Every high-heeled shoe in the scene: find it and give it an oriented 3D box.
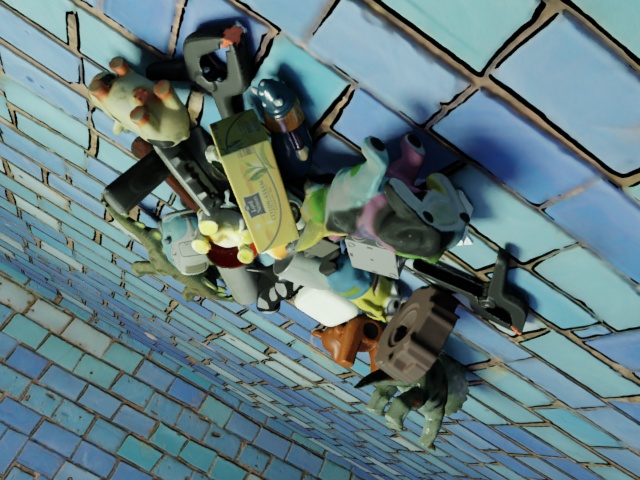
[{"bbox_3d":[-0.069,0.105,1.155,0.145,0.086,0.248,4,155,13],"label":"high-heeled shoe"}]

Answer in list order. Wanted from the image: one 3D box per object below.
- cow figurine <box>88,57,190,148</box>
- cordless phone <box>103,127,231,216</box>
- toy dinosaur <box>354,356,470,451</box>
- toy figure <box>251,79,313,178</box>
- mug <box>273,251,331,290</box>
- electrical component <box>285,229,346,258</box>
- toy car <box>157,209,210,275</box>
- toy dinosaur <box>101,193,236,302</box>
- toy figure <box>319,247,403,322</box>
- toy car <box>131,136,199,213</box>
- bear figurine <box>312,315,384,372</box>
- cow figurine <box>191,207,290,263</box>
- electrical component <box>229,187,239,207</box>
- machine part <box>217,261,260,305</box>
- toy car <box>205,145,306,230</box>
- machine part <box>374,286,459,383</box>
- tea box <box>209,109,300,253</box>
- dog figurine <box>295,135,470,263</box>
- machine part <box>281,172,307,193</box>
[{"bbox_3d":[-0.259,-0.189,0.764,0.195,0.085,0.127,30,166,29],"label":"cow figurine"},{"bbox_3d":[-0.232,-0.079,0.841,0.089,0.184,0.146,-12,121,45],"label":"cordless phone"},{"bbox_3d":[0.194,0.286,1.062,0.131,0.192,0.404,19,159,32],"label":"toy dinosaur"},{"bbox_3d":[-0.046,-0.150,0.706,0.064,0.058,0.154,11,144,19],"label":"toy figure"},{"bbox_3d":[-0.024,0.046,0.992,0.107,0.080,0.110,30,-175,-23],"label":"mug"},{"bbox_3d":[-0.002,-0.003,0.897,0.078,0.045,0.102,19,145,-27],"label":"electrical component"},{"bbox_3d":[-0.264,0.017,1.082,0.109,0.103,0.161,-8,141,-20],"label":"toy car"},{"bbox_3d":[-0.339,0.039,1.254,0.199,0.105,0.470,-12,143,41],"label":"toy dinosaur"},{"bbox_3d":[0.073,0.077,0.959,0.180,0.082,0.089,34,172,-27],"label":"toy figure"},{"bbox_3d":[-0.256,-0.111,0.966,0.089,0.053,0.202,20,157,47],"label":"toy car"},{"bbox_3d":[0.059,0.237,1.191,0.120,0.132,0.196,20,150,-22],"label":"bear figurine"},{"bbox_3d":[-0.134,-0.013,0.939,0.167,0.098,0.068,13,121,-15],"label":"cow figurine"},{"bbox_3d":[-0.138,-0.078,0.948,0.094,0.021,0.063,28,153,-1],"label":"electrical component"},{"bbox_3d":[-0.176,0.072,1.178,0.079,0.079,0.243,18,151,20],"label":"machine part"},{"bbox_3d":[-0.098,-0.083,0.853,0.201,0.056,0.074,42,164,-31],"label":"toy car"},{"bbox_3d":[0.160,0.156,0.913,0.056,0.179,0.179,35,152,-5],"label":"machine part"},{"bbox_3d":[-0.087,-0.078,0.736,0.098,0.068,0.169,-118,10,-46],"label":"tea box"},{"bbox_3d":[0.058,-0.027,0.687,0.191,0.108,0.219,59,138,12],"label":"dog figurine"},{"bbox_3d":[-0.005,-0.071,0.824,0.139,0.039,0.084,30,161,-8],"label":"machine part"}]
